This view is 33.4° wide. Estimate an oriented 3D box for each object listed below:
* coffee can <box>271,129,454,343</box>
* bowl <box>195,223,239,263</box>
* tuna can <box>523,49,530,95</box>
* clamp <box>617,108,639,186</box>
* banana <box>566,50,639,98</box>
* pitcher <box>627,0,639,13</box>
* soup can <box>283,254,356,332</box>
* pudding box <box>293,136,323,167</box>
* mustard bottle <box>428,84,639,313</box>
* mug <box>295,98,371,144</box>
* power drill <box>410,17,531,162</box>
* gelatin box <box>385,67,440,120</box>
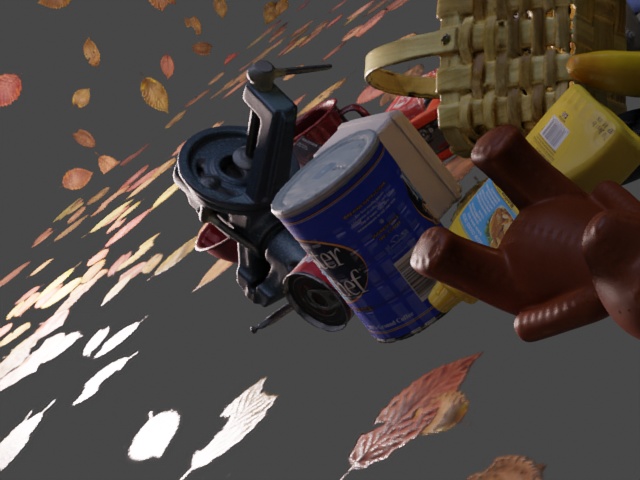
[{"bbox_3d":[0.043,-0.003,0.854,0.103,0.140,0.103,-35,17,12],"label":"coffee can"},{"bbox_3d":[-0.073,-0.022,1.295,0.162,0.055,0.162,-35,17,12],"label":"bowl"},{"bbox_3d":[0.188,-0.162,1.067,0.086,0.086,0.034,-47,20,-28],"label":"tuna can"},{"bbox_3d":[0.250,-0.070,0.780,0.172,0.039,0.120,-22,19,40],"label":"clamp"},{"bbox_3d":[0.262,-0.138,0.843,0.070,0.037,0.197,26,30,28],"label":"banana"},{"bbox_3d":[0.328,-0.300,1.071,0.149,0.145,0.243,-6,-1,-26],"label":"pitcher"},{"bbox_3d":[0.023,0.024,0.956,0.069,0.068,0.102,-16,27,52],"label":"soup can"},{"bbox_3d":[0.000,-0.054,1.157,0.114,0.039,0.090,26,56,26],"label":"pudding box"},{"bbox_3d":[0.147,-0.020,0.782,0.192,0.058,0.096,-49,26,17],"label":"mustard bottle"},{"bbox_3d":[0.017,-0.123,1.327,0.117,0.081,0.093,-32,18,21],"label":"mug"},{"bbox_3d":[0.171,-0.166,1.167,0.185,0.057,0.187,-32,15,33],"label":"power drill"},{"bbox_3d":[0.126,-0.178,1.335,0.073,0.030,0.089,-21,24,46],"label":"gelatin box"}]
